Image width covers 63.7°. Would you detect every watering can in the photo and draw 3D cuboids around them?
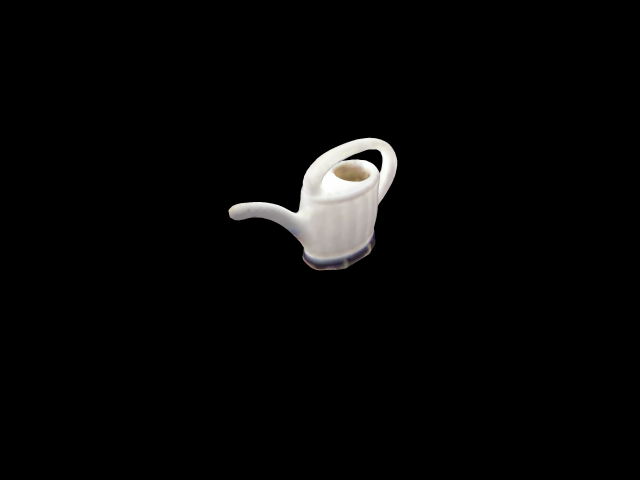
[{"bbox_3d":[0.003,-0.043,0.850,0.352,0.219,0.105,-29,45,-32],"label":"watering can"}]
